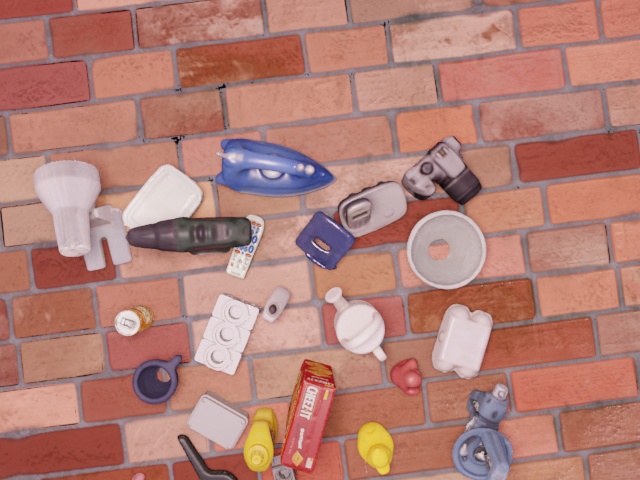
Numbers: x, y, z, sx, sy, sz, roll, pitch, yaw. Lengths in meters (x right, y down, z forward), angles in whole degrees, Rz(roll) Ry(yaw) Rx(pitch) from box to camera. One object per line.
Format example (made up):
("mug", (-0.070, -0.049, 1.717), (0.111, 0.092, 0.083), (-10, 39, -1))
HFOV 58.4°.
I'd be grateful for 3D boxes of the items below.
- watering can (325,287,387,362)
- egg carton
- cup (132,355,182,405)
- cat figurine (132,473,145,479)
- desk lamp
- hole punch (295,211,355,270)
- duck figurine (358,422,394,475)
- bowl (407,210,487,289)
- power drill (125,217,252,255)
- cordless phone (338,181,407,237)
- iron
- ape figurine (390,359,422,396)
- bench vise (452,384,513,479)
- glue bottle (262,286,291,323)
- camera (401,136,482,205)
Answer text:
("watering can", (0.075, 0.175, 1.162), (0.173, 0.194, 0.101), (30, 89, 0))
("egg carton", (0.303, 0.217, 1.227), (0.107, 0.069, 0.150), (16, 89, 0))
("cup", (-0.327, 0.280, 1.203), (0.092, 0.095, 0.118), (44, 89, 1))
("cat figurine", (-0.402, 0.567, 1.185), (0.067, 0.117, 0.128), (32, 89, 0))
("desk lamp", (-0.472, -0.044, 1.149), (0.118, 0.213, 0.203), (-14, 89, -1))
("hole punch", (0.011, 0.004, 1.216), (0.108, 0.091, 0.101), (37, 89, 0))
("duck figurine", (0.120, 0.444, 1.211), (0.077, 0.086, 0.105), (-19, 89, -1))
("bowl", (0.265, 0.021, 1.228), (0.167, 0.074, 0.167), (0, 89, -1))
("power drill", (-0.247, -0.008, 1.154), (0.229, 0.208, 0.076), (-5, 89, -1))
("cordless phone", (0.111, -0.069, 1.172), (0.147, 0.185, 0.094), (-26, 89, -1))
("iron", (-0.091, -0.153, 1.193), (0.258, 0.141, 0.119), (7, 89, -1))
("ape figurine", (0.190, 0.292, 1.212), (0.076, 0.092, 0.078), (16, 89, 0))
("bench vise", (0.330, 0.399, 1.148), (0.121, 0.219, 0.207), (0, 89, 0))
("glue bottle", (-0.092, 0.137, 1.171), (0.037, 0.173, 0.078), (28, 89, 0))
("camera", (0.268, -0.132, 1.218), (0.143, 0.100, 0.137), (-43, 89, -1))
